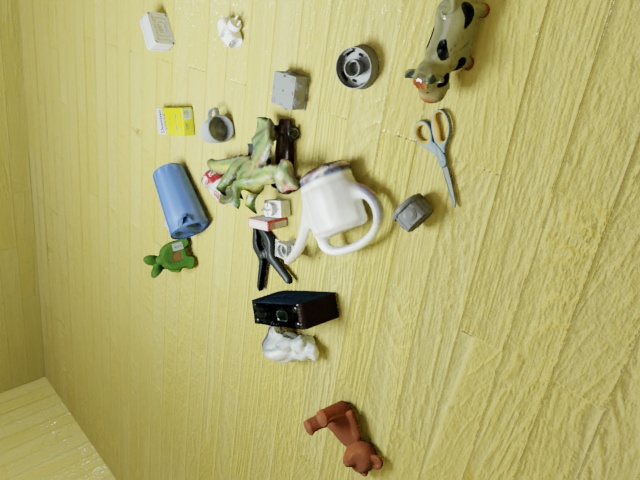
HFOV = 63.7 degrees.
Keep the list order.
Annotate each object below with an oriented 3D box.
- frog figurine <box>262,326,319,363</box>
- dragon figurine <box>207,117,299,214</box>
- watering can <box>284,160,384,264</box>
[{"bbox_3d":[-0.079,0.307,1.445,0.161,0.124,0.134,32,155,25],"label":"frog figurine"},{"bbox_3d":[-0.185,-0.217,1.383,0.240,0.121,0.417,-57,47,13],"label":"dragon figurine"},{"bbox_3d":[0.004,-0.064,1.264,0.344,0.105,0.225,-20,85,40],"label":"watering can"}]
